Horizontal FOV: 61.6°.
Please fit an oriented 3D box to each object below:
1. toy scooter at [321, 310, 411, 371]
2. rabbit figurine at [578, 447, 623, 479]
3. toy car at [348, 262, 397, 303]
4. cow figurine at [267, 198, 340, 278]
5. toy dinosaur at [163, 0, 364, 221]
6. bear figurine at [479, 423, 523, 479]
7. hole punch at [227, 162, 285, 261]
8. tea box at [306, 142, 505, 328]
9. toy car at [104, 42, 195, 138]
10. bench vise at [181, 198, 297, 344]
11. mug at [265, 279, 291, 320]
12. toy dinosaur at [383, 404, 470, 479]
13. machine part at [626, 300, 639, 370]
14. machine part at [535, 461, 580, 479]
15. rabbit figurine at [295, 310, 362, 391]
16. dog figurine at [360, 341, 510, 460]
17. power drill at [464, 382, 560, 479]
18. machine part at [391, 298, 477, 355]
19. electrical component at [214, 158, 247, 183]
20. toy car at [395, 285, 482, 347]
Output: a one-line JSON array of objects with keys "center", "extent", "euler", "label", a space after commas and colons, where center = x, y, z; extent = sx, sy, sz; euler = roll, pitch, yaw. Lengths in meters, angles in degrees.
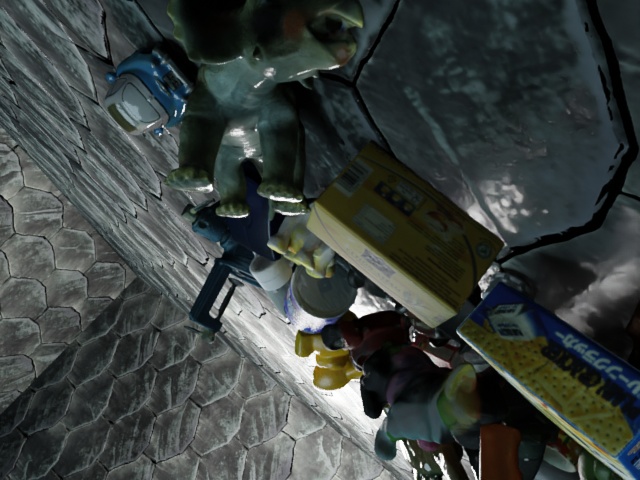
[{"center": [0.096, 0.158, 0.861], "extent": [0.135, 0.075, 0.183], "euler": [-20, 149, 19], "label": "toy scooter"}, {"center": [0.356, 0.283, 0.609], "extent": [0.121, 0.159, 0.170], "euler": [29, 174, 4], "label": "rabbit figurine"}, {"center": [0.063, 0.014, 0.673], "extent": [0.074, 0.056, 0.201], "euler": [18, 152, 33], "label": "toy car"}, {"center": [-0.003, -0.003, 0.725], "extent": [0.068, 0.098, 0.167], "euler": [28, 175, 17], "label": "cow figurine"}, {"center": [-0.063, -0.123, 0.513], "extent": [0.131, 0.192, 0.405], "euler": [6, 177, -7], "label": "toy dinosaur"}, {"center": [0.255, 0.266, 0.517], "extent": [0.196, 0.132, 0.120], "euler": [-5, 128, 21], "label": "bear figurine"}, {"center": [-0.083, -0.042, 0.773], "extent": [0.142, 0.092, 0.115], "euler": [27, 152, 42], "label": "hole punch"}, {"center": [0.082, -0.005, 0.537], "extent": [0.170, 0.098, 0.068], "euler": [40, 159, 6], "label": "tea box"}, {"center": [-0.225, -0.185, 0.705], "extent": [0.109, 0.103, 0.162], "euler": [50, 160, -27], "label": "toy car"}, {"center": [-0.156, 0.050, 0.897], "extent": [0.223, 0.240, 0.129], "euler": [35, 163, -35], "label": "bench vise"}, {"center": [-0.070, 0.087, 1.024], "extent": [0.107, 0.081, 0.109], "euler": [44, 168, 15], "label": "mug"}, {"center": [0.180, 0.330, 0.875], "extent": [0.471, 0.105, 0.198], "euler": [59, -174, -85], "label": "toy dinosaur"}, {"center": [0.314, 0.090, 0.383], "extent": [0.179, 0.056, 0.179], "euler": [34, 158, 16], "label": "machine part"}, {"center": [0.366, 0.355, 0.802], "extent": [0.243, 0.079, 0.079], "euler": [36, 159, 15], "label": "machine part"}, {"center": [0.032, 0.213, 1.017], "extent": [0.162, 0.122, 0.173], "euler": [3, 116, -3], "label": "rabbit figurine"}, {"center": [0.150, 0.185, 0.689], "extent": [0.108, 0.192, 0.219], "euler": [6, 139, -25], "label": "dog figurine"}, {"center": [0.250, 0.278, 0.721], "extent": [0.232, 0.086, 0.207], "euler": [-111, 21, -62], "label": "power drill"}, {"center": [0.129, 0.058, 0.591], "extent": [0.139, 0.084, 0.039], "euler": [48, -162, 17], "label": "machine part"}, {"center": [-0.114, -0.125, 0.675], "extent": [0.048, 0.075, 0.119], "euler": [43, 157, -4], "label": "electrical component"}, {"center": [0.165, 0.103, 0.682], "extent": [0.089, 0.053, 0.202], "euler": [42, 159, -13], "label": "toy car"}]
